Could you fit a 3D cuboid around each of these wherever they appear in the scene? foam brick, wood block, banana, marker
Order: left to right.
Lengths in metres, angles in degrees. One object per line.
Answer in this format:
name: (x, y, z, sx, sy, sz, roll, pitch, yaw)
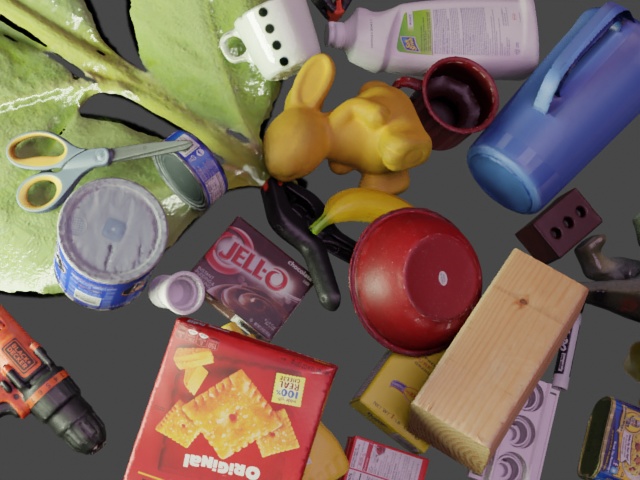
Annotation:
banana: (0.078, -0.013, 1.171, 0.197, 0.037, 0.070, 20, 98, -28)
wood block: (0.184, 0.125, 1.101, 0.091, 0.090, 0.206, 30, 67, 17)
foam brick: (0.279, -0.014, 1.245, 0.078, 0.051, 0.053, -38, 88, -21)
marker: (0.288, 0.114, 1.230, 0.020, 0.020, 0.121, 20, 71, -9)

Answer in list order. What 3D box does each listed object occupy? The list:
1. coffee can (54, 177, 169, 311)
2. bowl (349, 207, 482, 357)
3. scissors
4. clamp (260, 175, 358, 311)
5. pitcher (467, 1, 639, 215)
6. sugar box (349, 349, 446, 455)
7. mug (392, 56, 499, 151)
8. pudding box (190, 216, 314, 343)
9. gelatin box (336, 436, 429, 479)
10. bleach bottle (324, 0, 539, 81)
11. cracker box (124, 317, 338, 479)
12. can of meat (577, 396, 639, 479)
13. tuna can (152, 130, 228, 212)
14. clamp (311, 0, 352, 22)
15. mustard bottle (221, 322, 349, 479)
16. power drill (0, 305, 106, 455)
coffee can: (-0.210, 0.007, 1.058, 0.102, 0.140, 0.103, 4, 74, -14)
bowl: (0.113, 0.042, 1.120, 0.161, 0.055, 0.162, 3, 83, -25)
scissors: (-0.233, -0.067, 1.099, 0.202, 0.016, 0.096, 8, 86, 13)
clamp: (-0.008, 0.001, 1.150, 0.171, 0.039, 0.120, 42, 31, 5)
pitcher: (0.282, -0.152, 1.231, 0.242, 0.145, 0.149, -46, 107, -15)
sugar box: (0.121, 0.137, 1.164, 0.093, 0.048, 0.176, 39, 70, -3)
mug: (0.136, -0.156, 1.228, 0.117, 0.082, 0.093, 17, 71, -11)
pudding box: (-0.074, 0.044, 1.139, 0.113, 0.039, 0.090, 39, 68, -3)
gelatin box: (0.063, 0.254, 1.126, 0.089, 0.030, 0.073, 19, 73, -9)
bleach bottle: (0.129, -0.243, 1.262, 0.250, 0.068, 0.102, 1, 74, -13)
cracker box: (-0.091, 0.199, 1.032, 0.164, 0.072, 0.213, 18, 86, 5)
can of meat: (0.344, 0.234, 1.193, 0.084, 0.057, 0.102, 21, 70, -6)
tuna can: (-0.137, -0.074, 1.129, 0.033, 0.086, 0.086, -41, 89, -23)
clamp: (-0.004, -0.362, 1.270, 0.164, 0.036, 0.210, 3, 75, -14)
mustard bottle: (-0.053, 0.172, 1.098, 0.096, 0.058, 0.191, -28, 83, 0)
power drill: (-0.325, 0.179, 1.027, 0.187, 0.057, 0.184, -41, 85, -24)
